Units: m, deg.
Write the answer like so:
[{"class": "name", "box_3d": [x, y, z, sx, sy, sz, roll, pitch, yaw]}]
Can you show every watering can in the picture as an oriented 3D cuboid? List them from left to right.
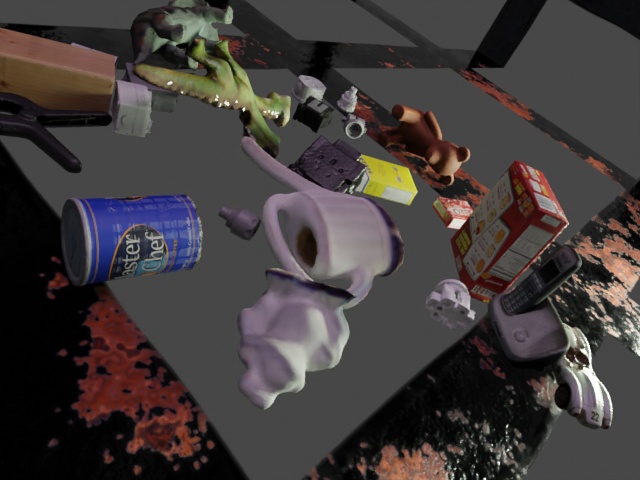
[{"class": "watering can", "box_3d": [0.003, -0.042, 0.833, 0.224, 0.102, 0.355, 1, 49, -34]}]

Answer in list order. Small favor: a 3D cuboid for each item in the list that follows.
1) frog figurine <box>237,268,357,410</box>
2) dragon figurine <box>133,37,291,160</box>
[{"class": "frog figurine", "box_3d": [-0.039, 0.128, 0.630, 0.136, 0.121, 0.162, 26, 69, -17]}, {"class": "dragon figurine", "box_3d": [-0.160, -0.252, 0.980, 0.242, 0.120, 0.417, 46, 29, -4]}]
